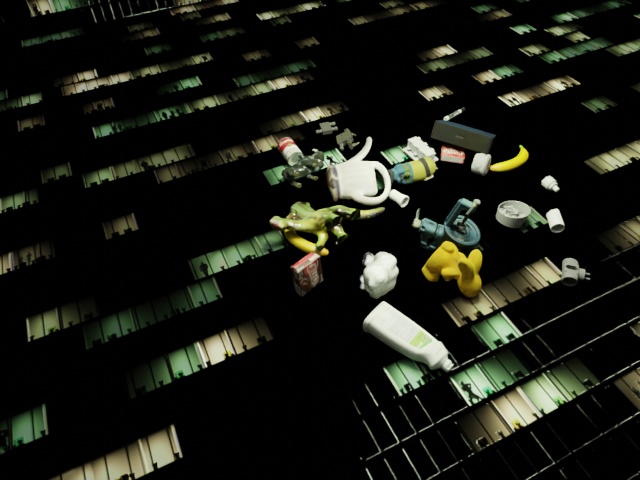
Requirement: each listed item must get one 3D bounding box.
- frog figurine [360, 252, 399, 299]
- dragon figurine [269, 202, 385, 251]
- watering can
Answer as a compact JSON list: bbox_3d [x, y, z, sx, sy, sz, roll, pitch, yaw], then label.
[{"bbox_3d":[0.178,0.103,1.492,0.122,0.138,0.159,30,-5,-10],"label":"frog figurine"},{"bbox_3d":[0.005,-0.087,1.720,0.245,0.414,0.120,30,-55,35],"label":"dragon figurine"},{"bbox_3d":[0.128,-0.247,1.861,0.101,0.224,0.356,89,-7,-48],"label":"watering can"}]
